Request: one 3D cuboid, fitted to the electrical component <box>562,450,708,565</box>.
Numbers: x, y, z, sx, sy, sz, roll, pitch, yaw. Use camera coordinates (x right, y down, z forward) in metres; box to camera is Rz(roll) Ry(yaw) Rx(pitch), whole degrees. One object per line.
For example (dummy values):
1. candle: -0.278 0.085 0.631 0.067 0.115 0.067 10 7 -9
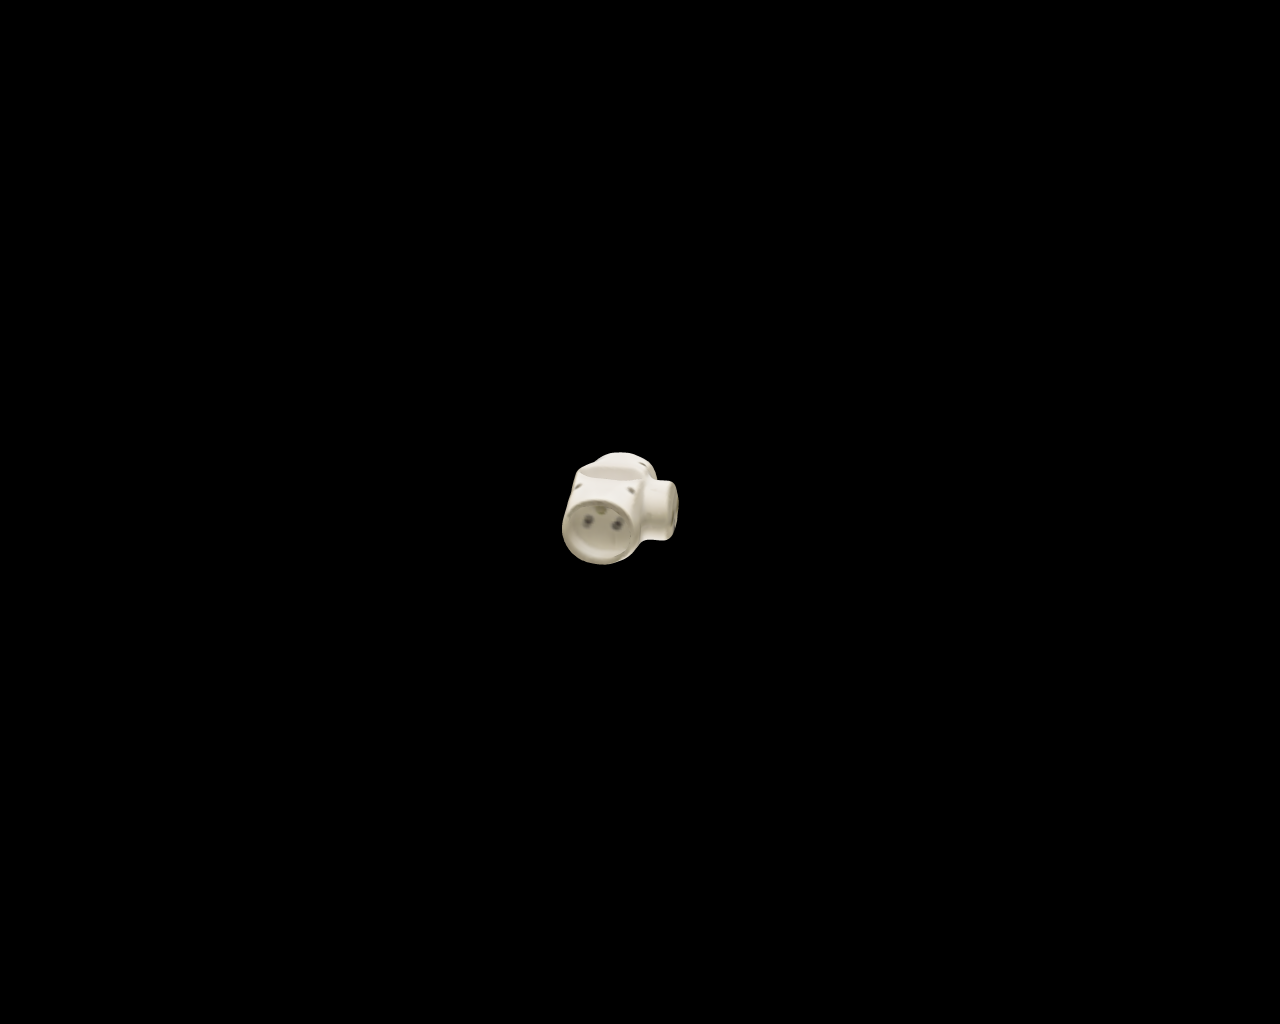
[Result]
1. electrical component: 0.001 -0.003 0.650 0.079 0.043 0.077 5 25 10
